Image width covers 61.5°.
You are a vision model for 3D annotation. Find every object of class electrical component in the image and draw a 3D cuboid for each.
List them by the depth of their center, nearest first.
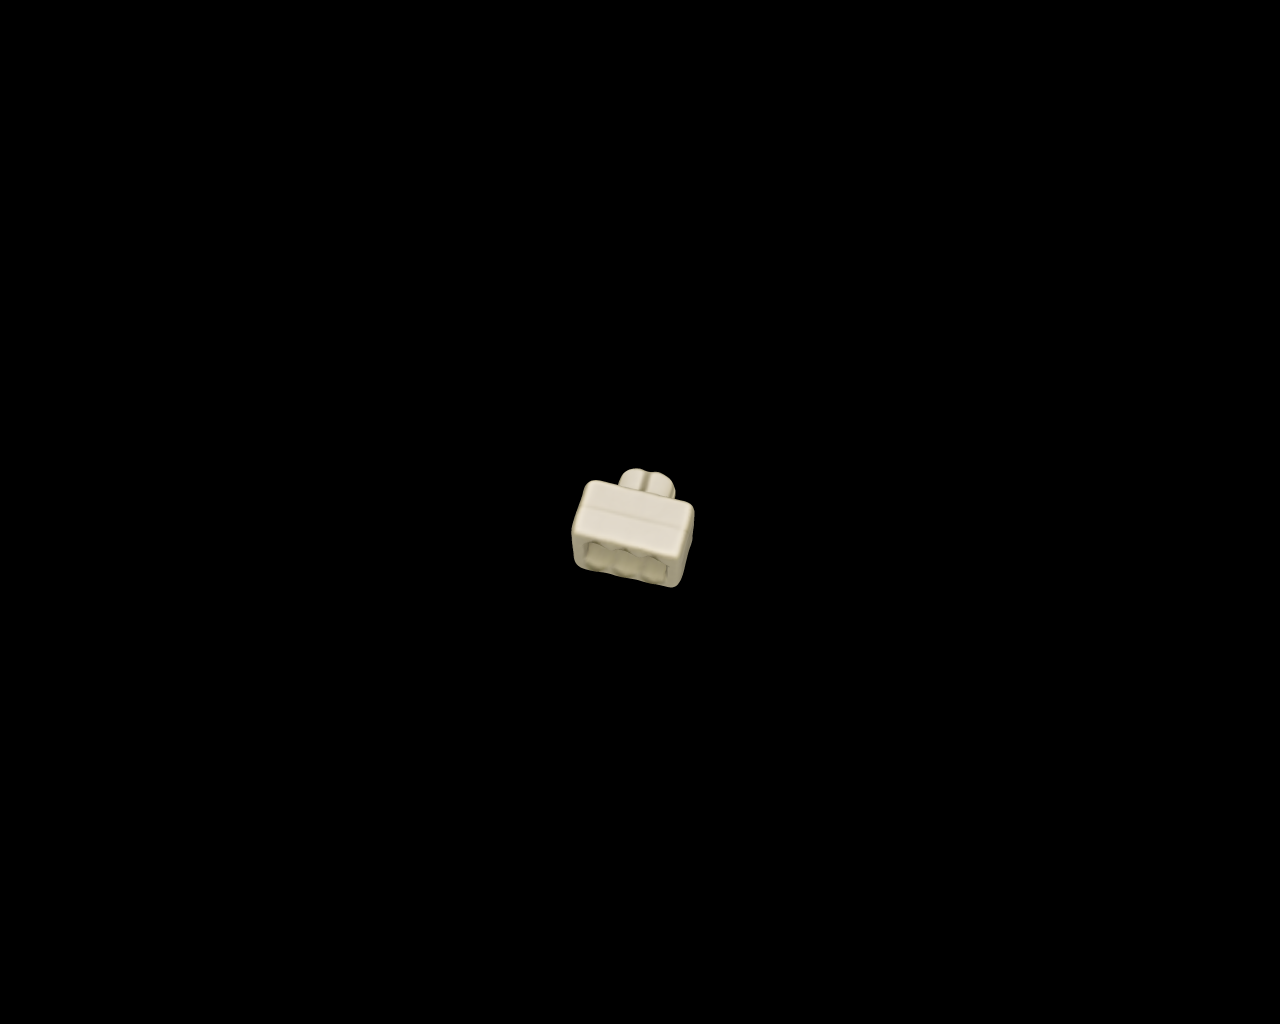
[{"bbox_3d":[0.001,-0.003,0.650,0.066,0.077,0.047,14,-26,7],"label":"electrical component"}]
